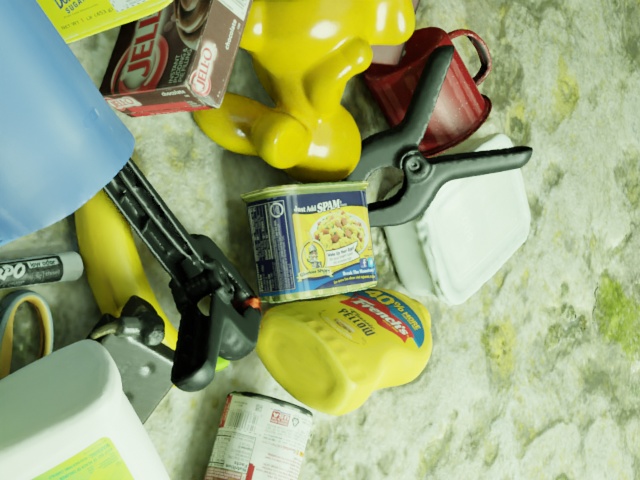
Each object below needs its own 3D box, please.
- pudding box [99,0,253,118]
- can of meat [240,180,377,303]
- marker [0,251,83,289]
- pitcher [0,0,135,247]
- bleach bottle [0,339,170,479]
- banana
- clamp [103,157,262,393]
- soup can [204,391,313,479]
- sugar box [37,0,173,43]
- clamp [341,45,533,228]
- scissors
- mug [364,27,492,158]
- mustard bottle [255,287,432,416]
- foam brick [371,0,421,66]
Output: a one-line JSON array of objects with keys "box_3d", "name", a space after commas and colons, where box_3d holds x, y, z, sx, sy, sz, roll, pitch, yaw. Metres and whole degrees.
[{"box_3d": [-0.094, -0.140, 0.716, 0.039, 0.090, 0.113, 35, 65, -45], "name": "pudding box"}, {"box_3d": [-0.005, 0.001, 0.810, 0.101, 0.058, 0.084, -6, 87, -42], "name": "can of meat"}, {"box_3d": [-0.199, 0.022, 0.651, 0.120, 0.020, 0.020, -8, 96, -48], "name": "marker"}, {"box_3d": [-0.213, -0.119, 0.568, 0.144, 0.149, 0.242, -40, 117, -23], "name": "pitcher"}, {"box_3d": [-0.124, 0.181, 0.673, 0.102, 0.068, 0.250, -27, 127, -5], "name": "bleach bottle"}, {"box_3d": [-0.125, 0.034, 0.726, 0.069, 0.037, 0.197, -69, 141, -53], "name": "banana"}, {"box_3d": [-0.085, 0.023, 0.713, 0.164, 0.036, 0.210, 65, 7, 11], "name": "clamp"}, {"box_3d": [-0.049, 0.169, 0.784, 0.068, 0.069, 0.102, 32, 67, -44], "name": "soup can"}, {"box_3d": [-0.104, -0.197, 0.674, 0.048, 0.093, 0.176, 57, 37, -32], "name": "sugar box"}, {"box_3d": [0.075, -0.076, 0.877, 0.120, 0.171, 0.039, 59, 4, -6], "name": "clamp"}, {"box_3d": [-0.210, 0.125, 0.642, 0.096, 0.016, 0.202, 23, 73, -45], "name": "scissors"}, {"box_3d": [0.100, -0.137, 0.928, 0.117, 0.093, 0.081, -38, 117, -8], "name": "mug"}, {"box_3d": [0.037, 0.079, 0.861, 0.191, 0.096, 0.058, -12, 133, -56], "name": "mustard bottle"}, {"box_3d": [0.043, -0.189, 0.868, 0.051, 0.053, 0.078, -3, 124, -32], "name": "foam brick"}]
